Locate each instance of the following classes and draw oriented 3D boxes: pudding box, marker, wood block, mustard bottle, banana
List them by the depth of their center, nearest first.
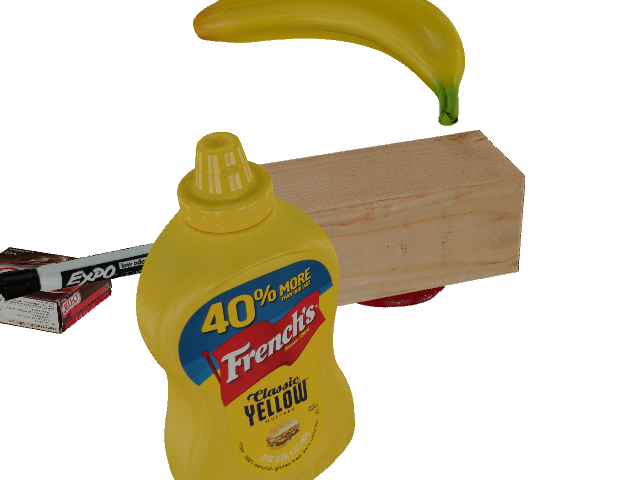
[{"bbox_3d":[-0.035,0.036,0.496,0.096,0.192,0.058,-22,38,-22],"label":"mustard bottle"},{"bbox_3d":[0.012,-0.127,0.636,0.198,0.069,0.037,23,-29,32],"label":"banana"},{"bbox_3d":[-0.156,0.020,0.710,0.120,0.020,0.020,-12,5,-26],"label":"marker"},{"bbox_3d":[0.043,-0.014,0.832,0.206,0.090,0.091,-10,31,-13],"label":"wood block"},{"bbox_3d":[-0.261,0.044,0.973,0.114,0.039,0.090,6,21,18],"label":"pudding box"}]

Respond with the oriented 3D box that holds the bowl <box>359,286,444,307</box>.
[{"bbox_3d":[0.072,0.029,1.089,0.162,0.055,0.162,-3,13,1],"label":"bowl"}]
